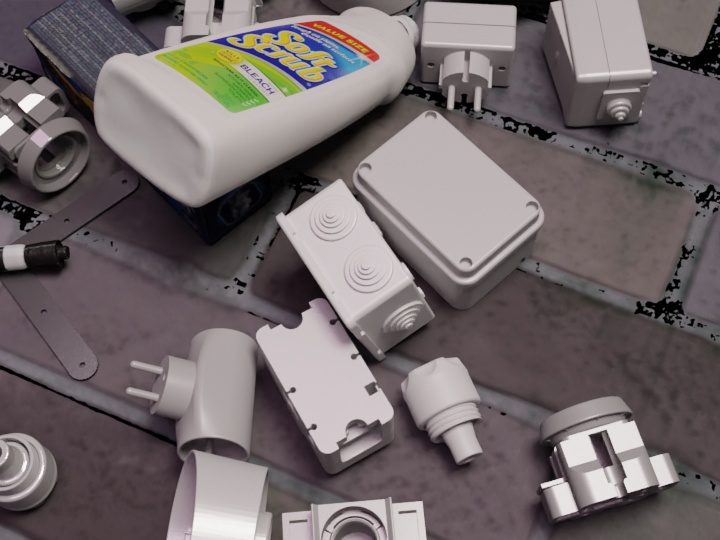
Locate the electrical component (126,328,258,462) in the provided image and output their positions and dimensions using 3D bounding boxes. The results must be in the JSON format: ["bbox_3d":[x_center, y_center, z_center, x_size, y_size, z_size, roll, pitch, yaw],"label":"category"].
[{"bbox_3d":[-0.103,0.074,0.657,0.079,0.043,0.077,17,49,-20],"label":"electrical component"}]

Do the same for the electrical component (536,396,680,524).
[{"bbox_3d":[0.141,0.111,0.639,0.078,0.058,0.057,-15,68,-4],"label":"electrical component"}]

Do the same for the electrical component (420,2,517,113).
[{"bbox_3d":[0.076,-0.146,0.769,0.066,0.047,0.076,4,65,4],"label":"electrical component"}]

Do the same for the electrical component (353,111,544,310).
[{"bbox_3d":[0.057,-0.041,0.714,0.078,0.057,0.113,-40,69,-15],"label":"electrical component"}]

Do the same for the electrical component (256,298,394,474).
[{"bbox_3d":[-0.021,0.073,0.664,0.050,0.055,0.089,-28,67,-10],"label":"electrical component"}]

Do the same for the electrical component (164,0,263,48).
[{"bbox_3d":[-0.101,-0.180,0.788,0.078,0.058,0.057,0,67,3],"label":"electrical component"}]

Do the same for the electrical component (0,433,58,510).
[{"bbox_3d":[-0.210,0.119,0.647,0.043,0.062,0.043,-1,65,2],"label":"electrical component"}]

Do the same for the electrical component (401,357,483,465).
[{"bbox_3d":[0.055,0.088,0.661,0.043,0.043,0.062,-21,67,-7],"label":"electrical component"}]

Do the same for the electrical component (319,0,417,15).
[{"bbox_3d":[0.005,-0.241,0.821,0.099,0.064,0.099,-3,75,10],"label":"electrical component"}]

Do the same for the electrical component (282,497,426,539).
[{"bbox_3d":[-0.002,0.160,0.618,0.081,0.063,0.042,-5,65,0],"label":"electrical component"}]

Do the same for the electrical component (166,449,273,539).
[{"bbox_3d":[-0.084,0.154,0.609,0.064,0.099,0.099,7,65,-1],"label":"electrical component"}]

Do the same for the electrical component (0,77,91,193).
[{"bbox_3d":[-0.227,-0.090,0.750,0.057,0.058,0.078,37,71,21],"label":"electrical component"}]

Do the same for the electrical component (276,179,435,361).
[{"bbox_3d":[0.000,0.000,0.676,0.048,0.099,0.099,-35,67,1],"label":"electrical component"}]

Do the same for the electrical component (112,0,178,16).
[{"bbox_3d":[-0.170,-0.233,0.804,0.051,0.080,0.080,-23,66,-3],"label":"electrical component"}]

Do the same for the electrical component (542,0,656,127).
[{"bbox_3d":[0.166,-0.145,0.756,0.061,0.061,0.096,-4,65,1],"label":"electrical component"}]
